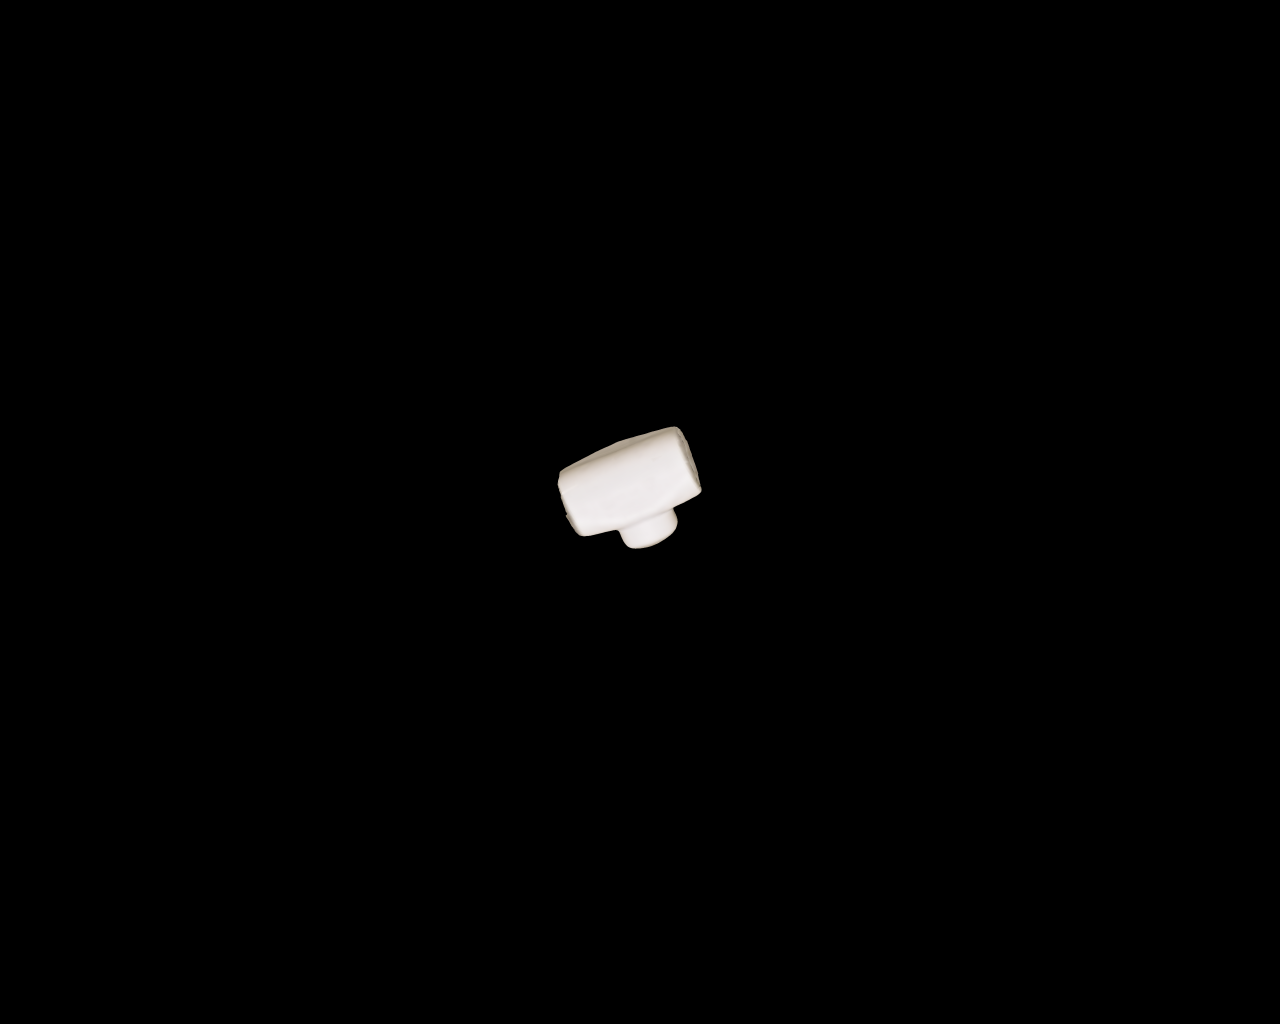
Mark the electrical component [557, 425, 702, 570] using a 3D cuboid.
[{"bbox_3d":[0.001,-0.003,0.650,0.077,0.079,0.044,-21,18,7],"label":"electrical component"}]
